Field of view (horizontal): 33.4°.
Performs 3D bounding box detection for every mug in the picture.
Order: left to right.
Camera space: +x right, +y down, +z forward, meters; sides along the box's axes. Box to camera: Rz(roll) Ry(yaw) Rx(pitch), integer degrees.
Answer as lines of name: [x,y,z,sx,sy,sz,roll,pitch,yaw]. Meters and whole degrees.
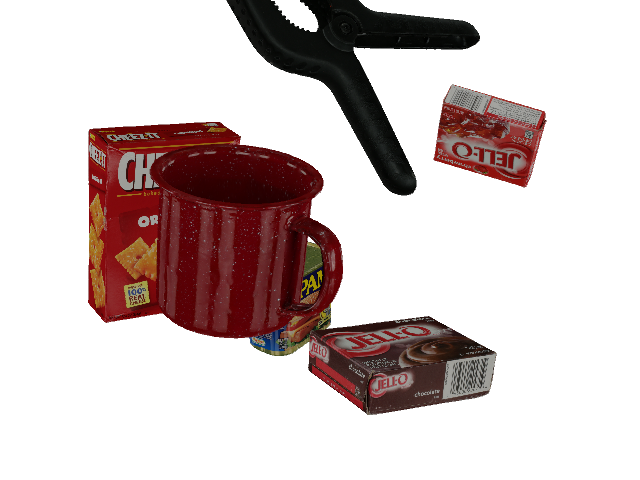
mug: [-0.038,0.004,0.580,0.117,0.081,0.093,19,27,27]

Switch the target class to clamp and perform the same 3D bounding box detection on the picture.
clamp: [0.012,-0.136,0.775,0.209,0.164,0.036,26,-29,-16]

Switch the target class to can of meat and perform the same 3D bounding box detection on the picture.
can of meat: [-0.030,0.059,1.083,0.058,0.084,0.101,15,27,32]

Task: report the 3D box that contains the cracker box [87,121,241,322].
cracker box: [-0.181,-0.023,1.235,0.163,0.214,0.072,-7,24,-30]

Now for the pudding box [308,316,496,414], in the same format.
pudding box: [0.060,0.091,0.800,0.113,0.039,0.090,-2,16,-29]

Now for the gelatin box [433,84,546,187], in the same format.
gelatin box: [0.149,-0.091,0.945,0.089,0.030,0.073,19,-37,13]
